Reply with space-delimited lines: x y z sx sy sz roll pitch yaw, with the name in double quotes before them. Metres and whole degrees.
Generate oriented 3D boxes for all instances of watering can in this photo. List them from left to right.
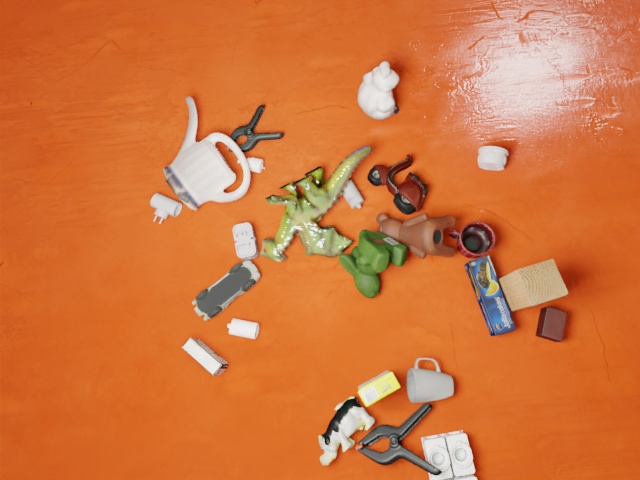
"watering can" -0.350 -0.234 1.477 0.225 0.103 0.350 -37 77 -5

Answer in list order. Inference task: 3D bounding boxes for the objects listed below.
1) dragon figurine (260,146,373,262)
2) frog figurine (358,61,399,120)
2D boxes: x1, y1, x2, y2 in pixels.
"dragon figurine" 0.004 -0.071 1.418 0.410 0.123 0.242 -26 95 2
"frog figurine" 0.168 -0.424 1.470 0.122 0.158 0.139 -16 76 1
